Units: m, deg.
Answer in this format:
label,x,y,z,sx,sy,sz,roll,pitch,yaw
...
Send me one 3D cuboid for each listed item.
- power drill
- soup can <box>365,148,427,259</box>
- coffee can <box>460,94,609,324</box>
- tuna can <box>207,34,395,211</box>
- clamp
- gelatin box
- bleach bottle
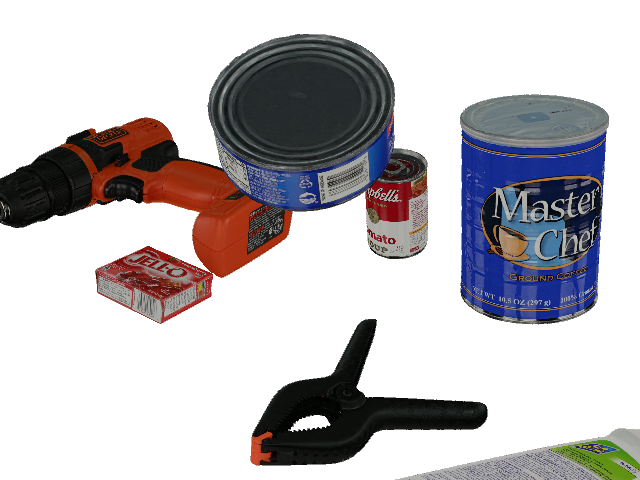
label,x,y,z,sx,sy,sz,roll,pitch,yaw
power drill,-0.129,-0.034,0.811,0.188,0.057,0.184,22,33,26
soup can,0.082,-0.040,1.158,0.068,0.102,0.068,-3,35,2
coffee can,0.153,-0.025,0.777,0.103,0.140,0.103,-3,24,1
tuna can,-0.008,-0.055,0.498,0.086,0.086,0.034,0,-37,6
clamp,0.033,0.150,0.941,0.165,0.036,0.209,30,40,35
gelatin box,-0.161,0.041,1.033,0.089,0.030,0.073,22,30,30
bleach bottle,0.150,0.159,0.622,0.250,0.068,0.103,-8,20,-26
